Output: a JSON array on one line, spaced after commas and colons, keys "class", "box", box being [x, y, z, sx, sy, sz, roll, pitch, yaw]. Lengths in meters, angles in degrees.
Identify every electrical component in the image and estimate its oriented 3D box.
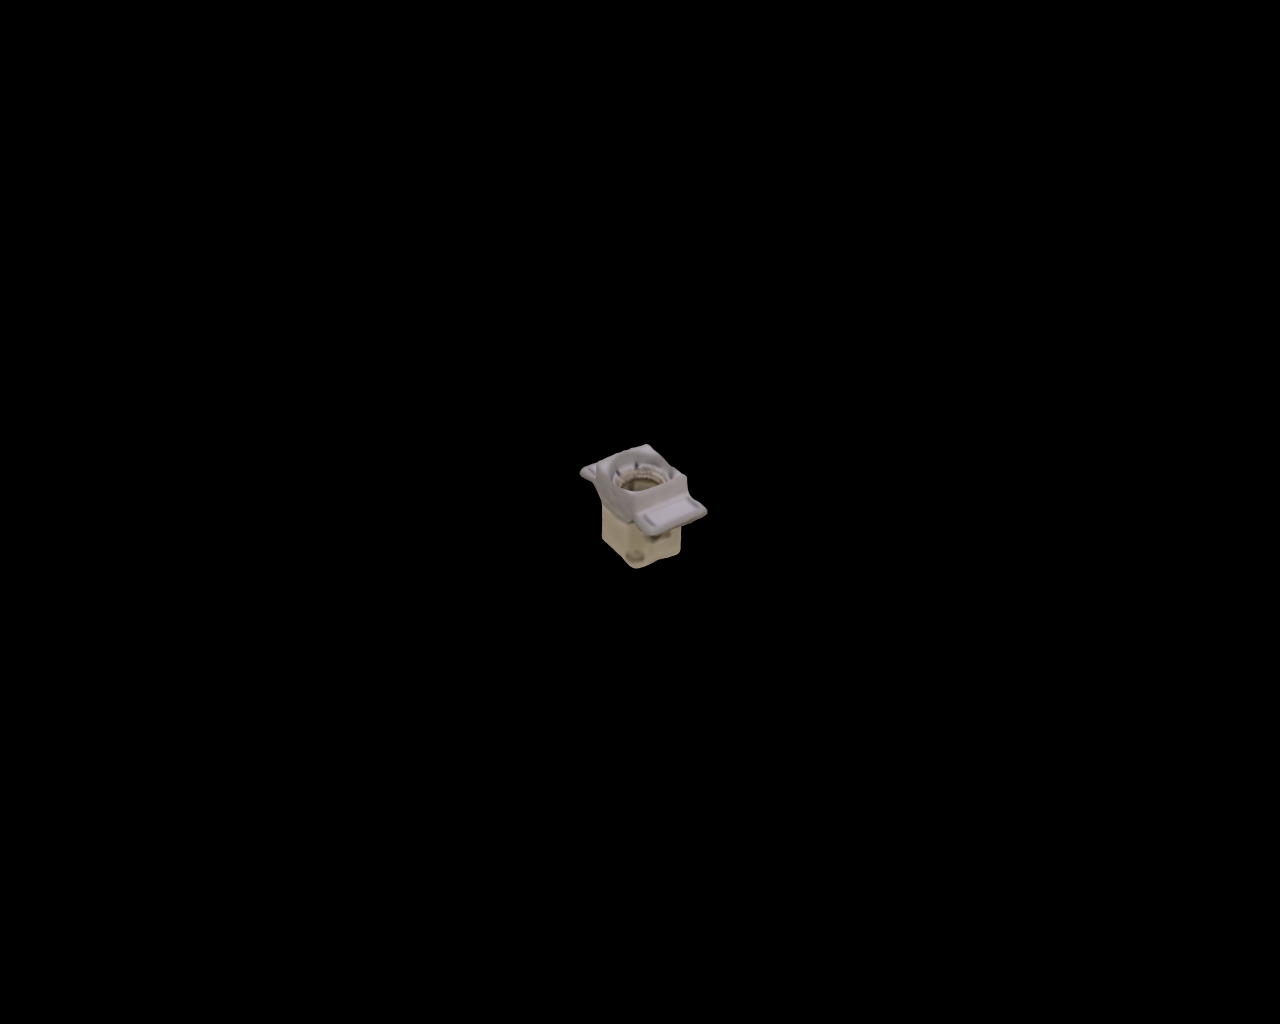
[{"class": "electrical component", "box": [0.001, -0.003, 0.650, 0.042, 0.063, 0.081, -20, 41, -25]}]
